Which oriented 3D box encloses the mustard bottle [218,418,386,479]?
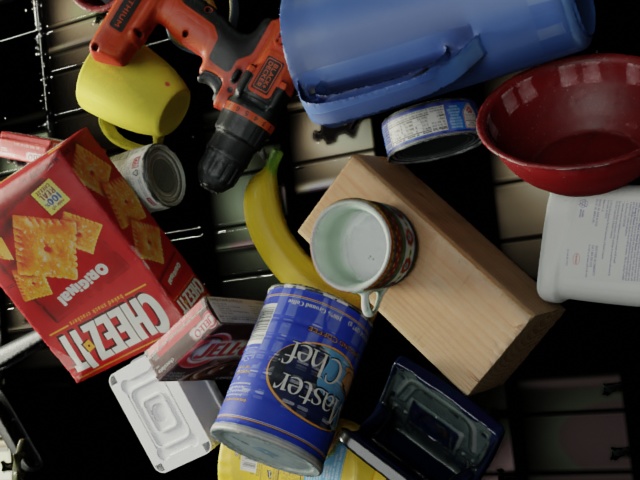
[{"bbox_3d":[0.000,0.209,0.981,0.192,0.058,0.096,7,83,30],"label":"mustard bottle"}]

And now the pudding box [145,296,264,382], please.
[{"bbox_3d":[-0.095,0.094,1.005,0.090,0.113,0.039,-41,66,23],"label":"pudding box"}]

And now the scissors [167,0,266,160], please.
[{"bbox_3d":[-0.107,-0.169,1.068,0.096,0.016,0.202,-12,84,31],"label":"scissors"}]

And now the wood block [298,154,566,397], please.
[{"bbox_3d":[0.094,0.026,0.910,0.206,0.090,0.091,44,111,22],"label":"wood block"}]

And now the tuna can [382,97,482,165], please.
[{"bbox_3d":[0.096,-0.093,0.912,0.086,0.086,0.034,-16,80,29],"label":"tuna can"}]

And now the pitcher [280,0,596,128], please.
[{"bbox_3d":[0.095,-0.175,0.884,0.243,0.144,0.149,-11,81,26],"label":"pitcher"}]

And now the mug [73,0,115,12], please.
[{"bbox_3d":[-0.206,-0.277,1.088,0.117,0.081,0.093,39,108,24],"label":"mug"}]

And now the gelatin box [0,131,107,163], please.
[{"bbox_3d":[-0.282,-0.092,1.126,0.073,0.089,0.030,13,95,29],"label":"gelatin box"}]

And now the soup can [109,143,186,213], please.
[{"bbox_3d":[-0.197,-0.055,1.090,0.102,0.068,0.068,-14,83,28],"label":"soup can"}]

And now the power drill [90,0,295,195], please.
[{"bbox_3d":[-0.118,-0.159,1.005,0.187,0.057,0.184,30,86,3],"label":"power drill"}]

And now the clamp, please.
[{"bbox_3d":[-0.376,0.166,1.210,0.210,0.036,0.164,6,93,32],"label":"clamp"}]

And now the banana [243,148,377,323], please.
[{"bbox_3d":[-0.022,0.009,1.006,0.070,0.037,0.198,-39,72,24],"label":"banana"}]

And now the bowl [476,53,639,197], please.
[{"bbox_3d":[0.207,-0.082,0.835,0.162,0.162,0.055,7,132,30],"label":"bowl"}]

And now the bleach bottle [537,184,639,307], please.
[{"bbox_3d":[0.298,0.015,0.809,0.251,0.068,0.102,8,93,28],"label":"bleach bottle"}]

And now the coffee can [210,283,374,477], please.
[{"bbox_3d":[-0.023,0.123,0.938,0.103,0.102,0.140,8,64,30],"label":"coffee can"}]

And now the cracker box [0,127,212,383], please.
[{"bbox_3d":[-0.237,0.020,1.059,0.164,0.072,0.213,-27,106,28],"label":"cracker box"}]
